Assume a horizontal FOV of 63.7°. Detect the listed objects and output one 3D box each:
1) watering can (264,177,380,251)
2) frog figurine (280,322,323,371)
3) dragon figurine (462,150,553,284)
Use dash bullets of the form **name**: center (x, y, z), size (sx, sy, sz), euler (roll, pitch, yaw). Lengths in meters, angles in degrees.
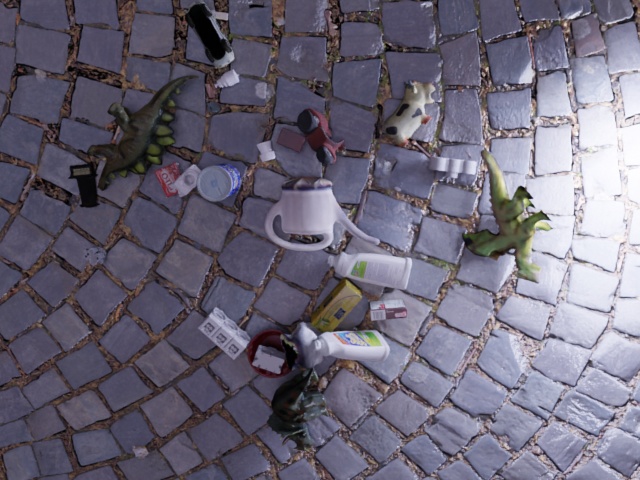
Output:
- **watering can**: center (0.005, -0.078, 1.549), size (0.347, 0.105, 0.223), euler (0, 98, 2)
- **frog figurine**: center (-0.028, 0.314, 1.577), size (0.161, 0.120, 0.138), euler (-19, 76, -35)
- **dragon figurine**: center (0.540, -0.047, 1.549), size (0.240, 0.123, 0.411), euler (-41, 86, 15)
